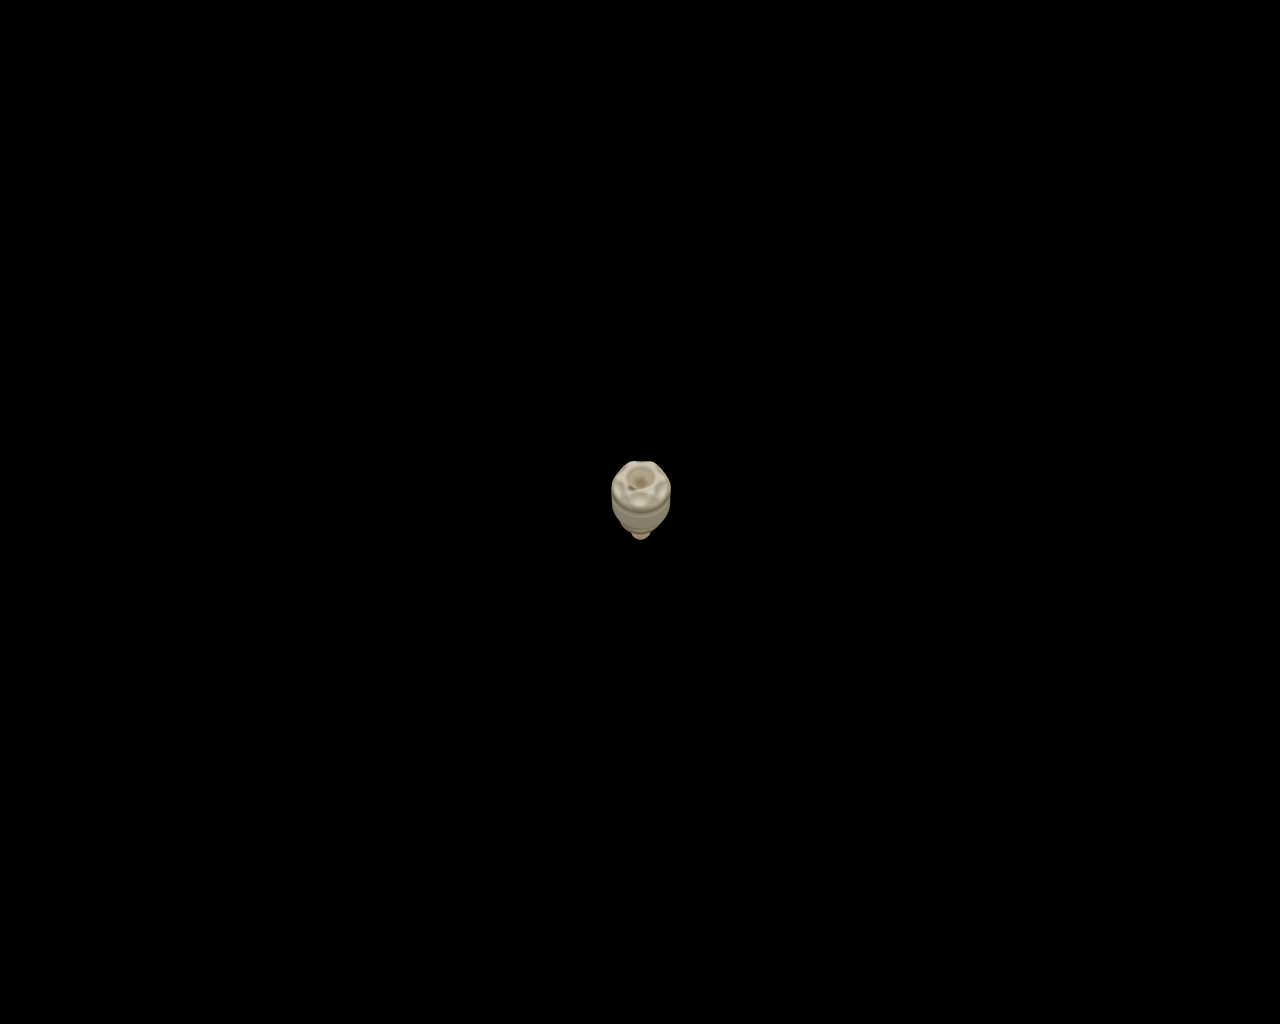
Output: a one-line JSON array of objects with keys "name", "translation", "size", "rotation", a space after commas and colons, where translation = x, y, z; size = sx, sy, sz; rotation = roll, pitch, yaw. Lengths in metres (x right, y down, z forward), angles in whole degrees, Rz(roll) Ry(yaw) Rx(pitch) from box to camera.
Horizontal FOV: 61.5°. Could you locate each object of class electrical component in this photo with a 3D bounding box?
[{"name": "electrical component", "translation": [0.001, -0.003, 0.650], "size": [0.035, 0.035, 0.061], "rotation": [0, -37, 0]}]
